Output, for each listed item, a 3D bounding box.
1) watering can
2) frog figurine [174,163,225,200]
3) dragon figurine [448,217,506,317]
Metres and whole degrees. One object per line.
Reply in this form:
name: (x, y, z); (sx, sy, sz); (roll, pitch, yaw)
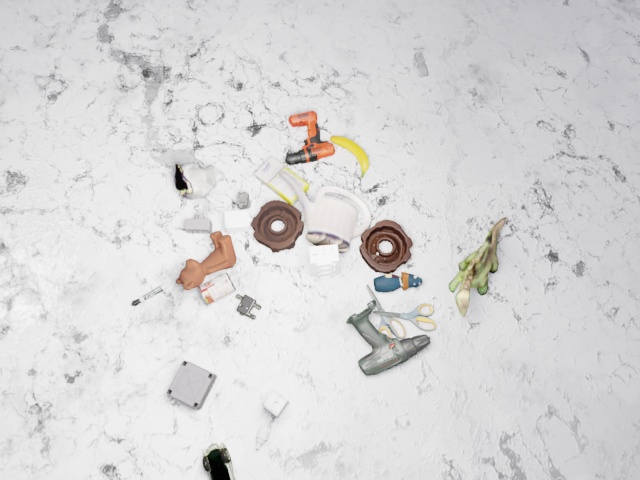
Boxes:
watering can: (0.005, -0.086, 1.703); (0.347, 0.102, 0.228); (19, 67, -12)
frog figurine: (-0.419, -0.211, 1.792); (0.161, 0.120, 0.139); (-19, 56, -44)
dragon figurine: (0.507, 0.054, 1.593); (0.123, 0.239, 0.415); (25, 73, 14)
